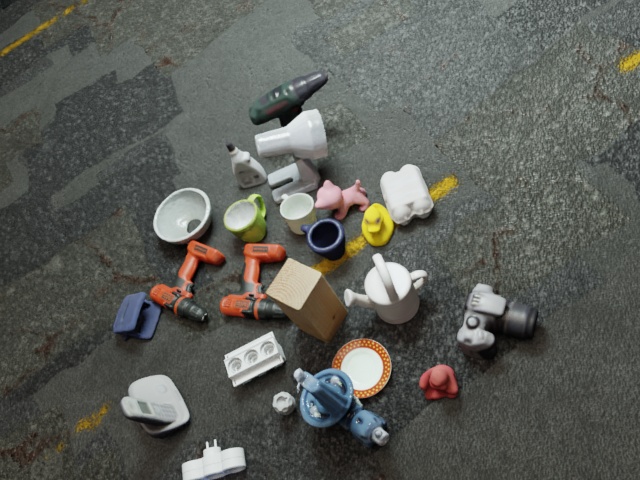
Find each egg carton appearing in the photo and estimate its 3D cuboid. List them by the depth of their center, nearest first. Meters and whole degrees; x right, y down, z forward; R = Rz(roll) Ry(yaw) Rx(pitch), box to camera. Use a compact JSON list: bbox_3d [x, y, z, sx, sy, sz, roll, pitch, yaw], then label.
[{"bbox_3d":[0.206,-0.110,1.378,0.107,0.070,0.150,-21,57,7],"label":"egg carton"}]

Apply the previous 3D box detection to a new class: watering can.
[{"bbox_3d":[0.139,0.102,1.204,0.173,0.194,0.100,-40,56,-6],"label":"watering can"}]

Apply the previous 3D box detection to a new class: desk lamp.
[{"bbox_3d":[-0.064,-0.213,1.445,0.203,0.214,0.117,-23,56,6],"label":"desk lamp"}]

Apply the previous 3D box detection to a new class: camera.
[{"bbox_3d":[0.358,0.165,1.148,0.136,0.101,0.143,12,66,25],"label":"camera"}]

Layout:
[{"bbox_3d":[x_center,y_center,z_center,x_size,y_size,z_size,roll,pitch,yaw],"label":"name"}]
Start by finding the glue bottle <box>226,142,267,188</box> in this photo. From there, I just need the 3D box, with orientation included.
[{"bbox_3d":[-0.205,-0.203,1.513,0.078,0.173,0.037,-14,58,12],"label":"glue bottle"}]

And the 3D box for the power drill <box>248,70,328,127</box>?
[{"bbox_3d":[-0.062,-0.338,1.519,0.229,0.209,0.075,-18,57,9],"label":"power drill"}]

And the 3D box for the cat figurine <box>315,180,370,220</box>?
[{"bbox_3d":[0.048,-0.108,1.403,0.127,0.118,0.067,-23,56,5],"label":"cat figurine"}]

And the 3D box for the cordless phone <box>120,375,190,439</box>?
[{"bbox_3d":[-0.378,0.350,1.248,0.094,0.185,0.147,-40,56,-6],"label":"cordless phone"}]

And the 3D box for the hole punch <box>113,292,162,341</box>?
[{"bbox_3d":[-0.467,0.190,1.428,0.101,0.091,0.109,0,62,20],"label":"hole punch"}]

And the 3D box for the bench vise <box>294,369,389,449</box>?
[{"bbox_3d":[0.041,0.309,1.104,0.206,0.220,0.121,10,65,24],"label":"bench vise"}]

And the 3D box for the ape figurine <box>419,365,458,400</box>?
[{"bbox_3d":[0.236,0.279,1.130,0.077,0.092,0.076,29,74,30],"label":"ape figurine"}]

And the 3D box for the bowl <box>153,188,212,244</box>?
[{"bbox_3d":[-0.356,-0.052,1.538,0.167,0.075,0.167,-9,59,15],"label":"bowl"}]

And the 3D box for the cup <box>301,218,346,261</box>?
[{"bbox_3d":[0.013,0.005,1.364,0.117,0.095,0.092,21,70,28],"label":"cup"}]

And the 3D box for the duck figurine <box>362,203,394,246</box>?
[{"bbox_3d":[0.131,-0.048,1.359,0.077,0.086,0.104,-6,60,16],"label":"duck figurine"}]
